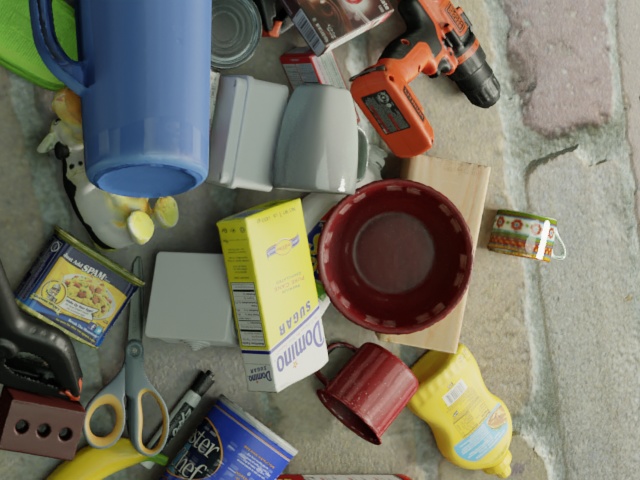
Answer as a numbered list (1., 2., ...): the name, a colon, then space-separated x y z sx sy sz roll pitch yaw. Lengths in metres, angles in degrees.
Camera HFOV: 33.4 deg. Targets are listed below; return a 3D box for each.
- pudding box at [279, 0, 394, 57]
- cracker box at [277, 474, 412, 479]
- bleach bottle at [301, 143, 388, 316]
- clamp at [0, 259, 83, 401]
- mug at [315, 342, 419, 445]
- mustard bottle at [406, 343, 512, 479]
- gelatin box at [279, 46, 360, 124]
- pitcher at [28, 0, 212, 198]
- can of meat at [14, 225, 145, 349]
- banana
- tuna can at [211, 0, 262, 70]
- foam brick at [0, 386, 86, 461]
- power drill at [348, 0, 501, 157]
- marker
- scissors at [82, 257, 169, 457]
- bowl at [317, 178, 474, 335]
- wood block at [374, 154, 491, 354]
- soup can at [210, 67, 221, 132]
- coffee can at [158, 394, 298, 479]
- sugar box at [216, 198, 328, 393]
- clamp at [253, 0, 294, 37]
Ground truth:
1. pudding box: 0.006 -0.253 1.071 0.090 0.039 0.113 -32 92 -21
2. cracker box: 0.042 0.314 1.172 0.213 0.164 0.072 5 94 -27
3. bleach bottle: -0.008 0.001 1.155 0.102 0.068 0.251 36 80 -26
4. clamp: -0.311 0.094 1.010 0.165 0.036 0.209 -20 133 21
5. mug: 0.047 0.162 1.201 0.117 0.093 0.081 38 72 11
6. mustard bottle: 0.178 0.218 1.283 0.096 0.058 0.191 -42 114 -15
7. gelatin box: 0.000 -0.160 1.125 0.030 0.073 0.089 -32 111 -19
8. pitcher: -0.168 -0.168 0.961 0.149 0.145 0.243 -6 74 10
9. can of meat: -0.238 0.048 1.049 0.102 0.058 0.084 35 84 -24
10. banana: -0.250 0.261 1.081 0.197 0.037 0.069 -38 84 -14
11. tuna can: -0.103 -0.216 1.087 0.086 0.034 0.086 -5 100 -26
12. foam brick: -0.278 0.181 1.054 0.078 0.051 0.053 16 92 -28
13. power drill: 0.118 -0.176 1.156 0.184 0.057 0.187 50 48 -23
14. marker: -0.152 0.189 1.137 0.020 0.020 0.121 41 80 -26
15. scissors: -0.206 0.124 1.084 0.096 0.016 0.202 -13 88 -17
16. bowl: 0.078 0.016 1.116 0.162 0.055 0.162 0 94 4
17. wood block: 0.122 0.011 1.191 0.090 0.091 0.206 10 95 -3
18. soup can: -0.140 -0.125 1.065 0.068 0.069 0.102 8 94 -27
19. coffee can: -0.105 0.249 1.123 0.102 0.103 0.140 41 80 -26
20. sugar box: -0.045 0.054 1.062 0.093 0.048 0.176 -23 104 -51
21. clamp: -0.019 -0.292 1.114 0.120 0.039 0.171 8 98 -22
